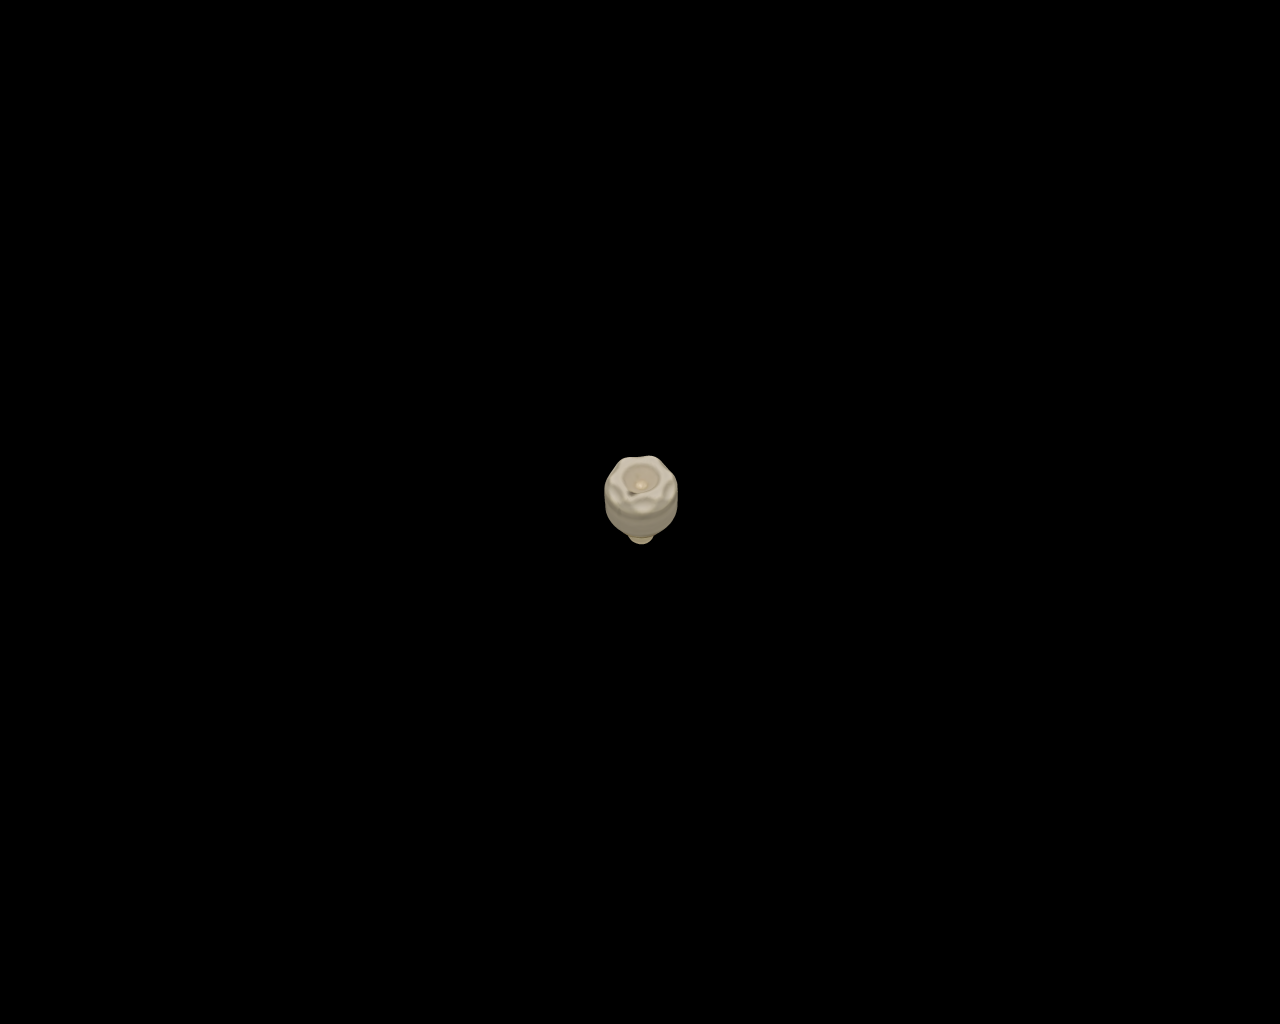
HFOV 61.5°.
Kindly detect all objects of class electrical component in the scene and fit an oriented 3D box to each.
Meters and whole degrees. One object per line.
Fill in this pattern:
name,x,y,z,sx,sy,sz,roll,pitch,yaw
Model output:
electrical component,0.001,-0.003,0.650,0.043,0.043,0.062,0,-37,0
